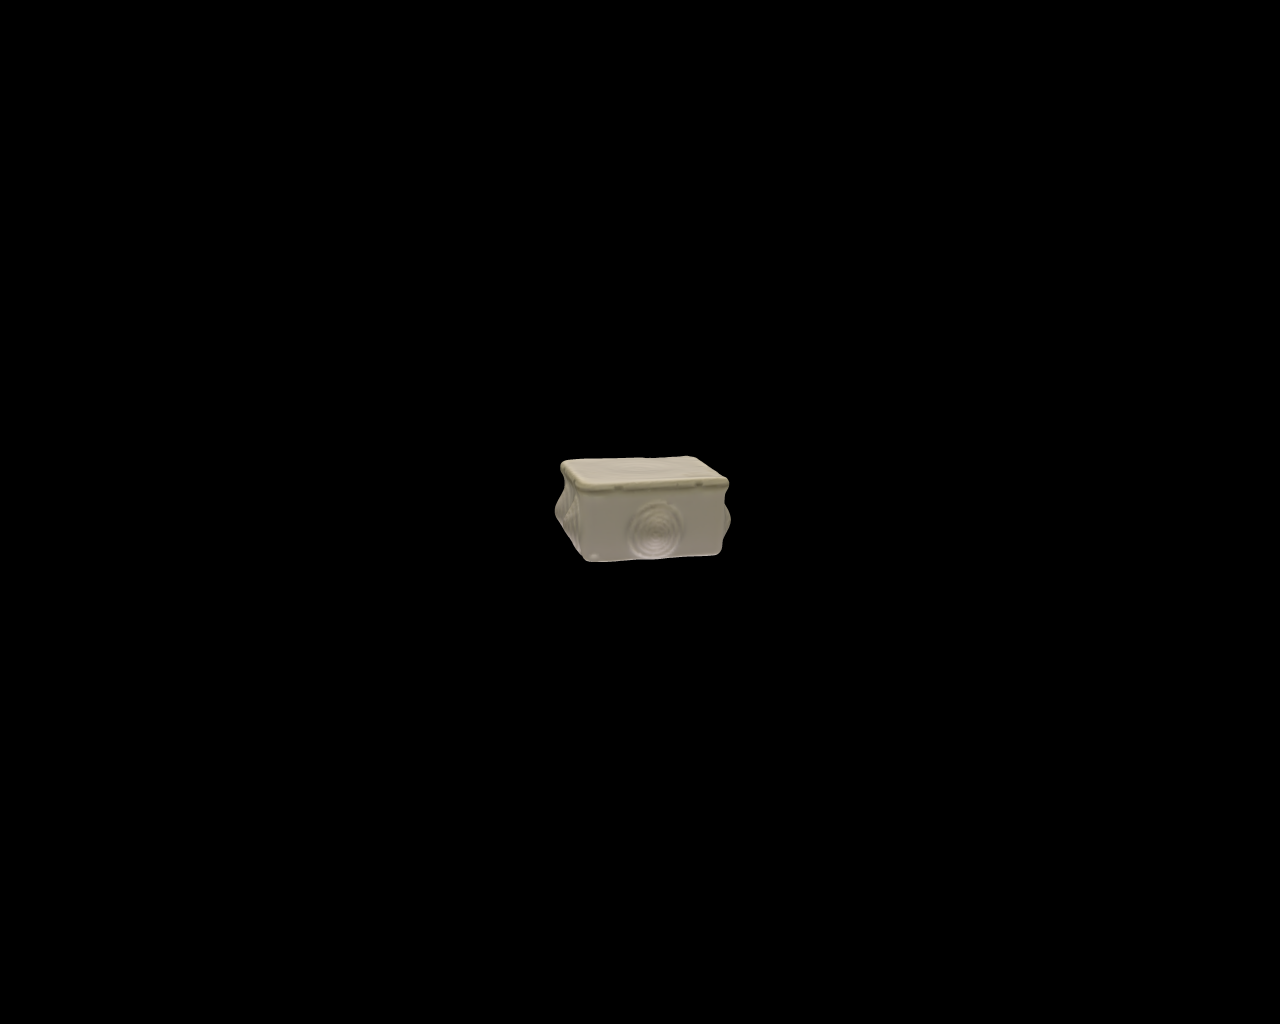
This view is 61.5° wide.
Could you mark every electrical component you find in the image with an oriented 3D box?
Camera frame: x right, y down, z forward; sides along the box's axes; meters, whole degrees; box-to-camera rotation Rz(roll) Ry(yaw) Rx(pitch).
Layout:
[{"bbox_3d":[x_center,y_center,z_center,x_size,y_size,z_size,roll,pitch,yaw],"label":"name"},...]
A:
[{"bbox_3d":[0.001,-0.003,0.650,0.100,0.048,0.100,-2,12,-11],"label":"electrical component"}]
